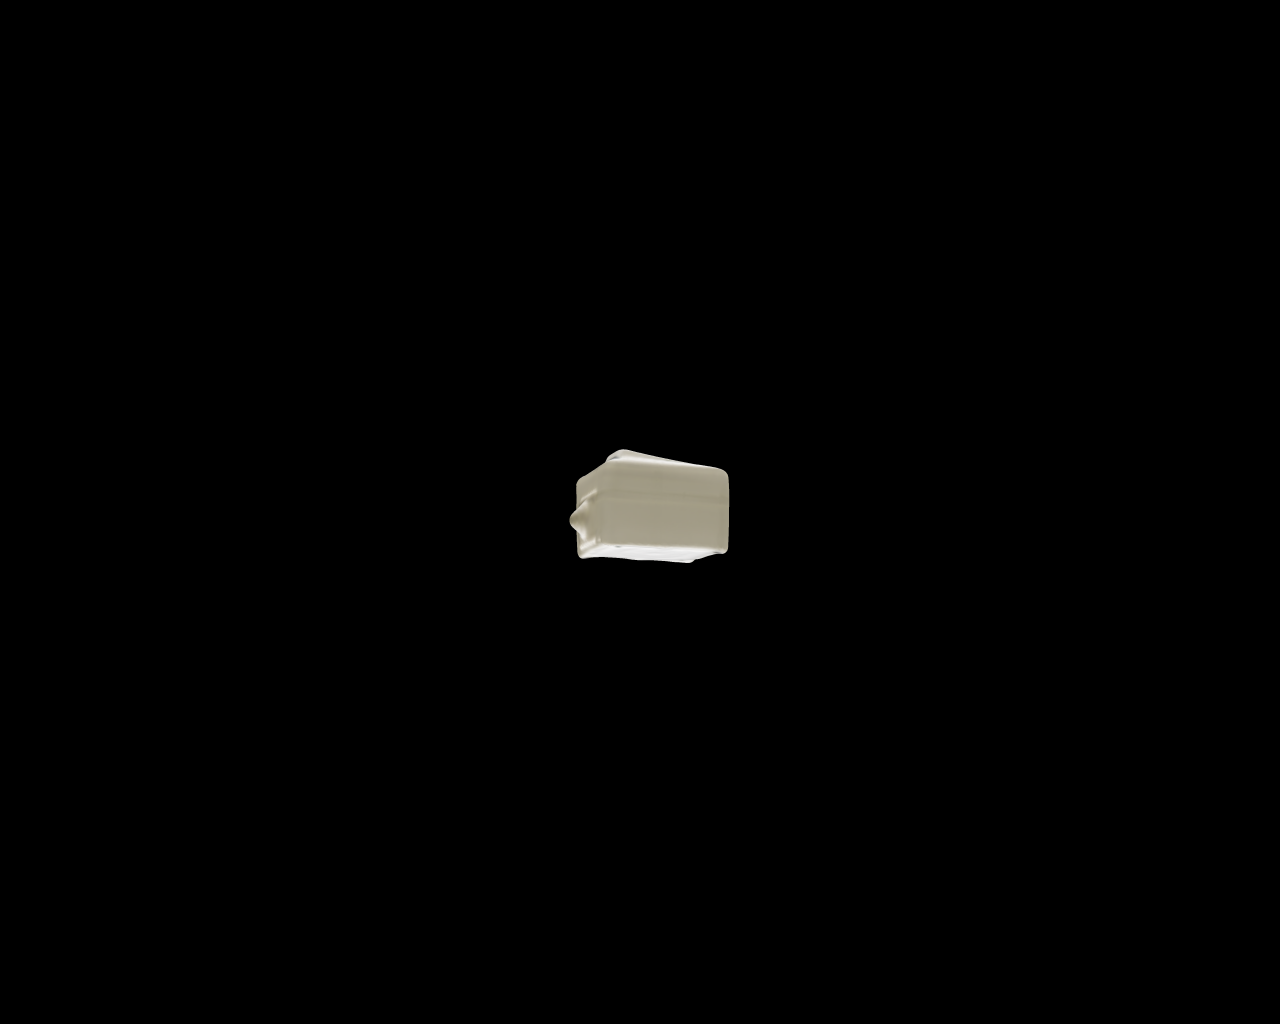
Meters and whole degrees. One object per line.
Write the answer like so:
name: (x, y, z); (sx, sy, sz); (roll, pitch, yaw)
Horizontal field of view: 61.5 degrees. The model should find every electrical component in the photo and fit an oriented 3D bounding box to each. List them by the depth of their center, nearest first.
electrical component: (0.001, -0.003, 0.650); (0.096, 0.061, 0.061); (4, -11, -20)
